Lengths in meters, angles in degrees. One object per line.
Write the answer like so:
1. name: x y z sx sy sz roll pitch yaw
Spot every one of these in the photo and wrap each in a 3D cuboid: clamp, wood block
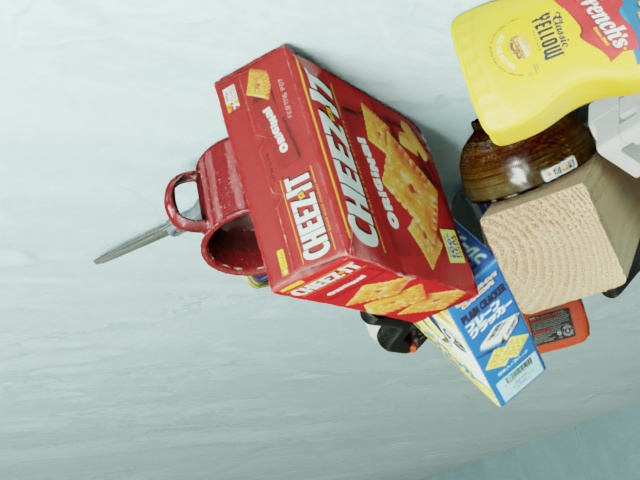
1. clamp: 0.119 0.076 1.214 0.164 0.036 0.210 -30 158 -9
2. wood block: 0.217 -0.026 0.916 0.091 0.090 0.205 -21 -170 28

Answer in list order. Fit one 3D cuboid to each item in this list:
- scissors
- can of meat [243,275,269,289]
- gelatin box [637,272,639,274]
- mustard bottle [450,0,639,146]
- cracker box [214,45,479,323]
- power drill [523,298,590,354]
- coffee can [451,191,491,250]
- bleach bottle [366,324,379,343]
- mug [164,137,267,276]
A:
1. scissors: -0.110 -0.014 0.975 0.202 0.016 0.096 -29 156 36
2. can of meat: -0.022 0.002 0.999 0.084 0.057 0.102 -25 173 21
3. gelatin box: 0.313 -0.014 1.142 0.030 0.073 0.089 -18 131 9
4. mustard bottle: 0.190 -0.140 0.716 0.192 0.096 0.058 -20 158 17
5. cracker box: 0.027 -0.033 0.795 0.072 0.164 0.213 -27 158 24
6. power drill: 0.243 0.105 1.321 0.184 0.057 0.187 -17 -178 -1
7. coffee can: 0.216 -0.011 1.082 0.140 0.103 0.103 -11 161 -9
8. bleach bottle: 0.181 0.060 1.321 0.251 0.068 0.102 -23 159 18
9. mug: -0.066 -0.030 0.844 0.117 0.081 0.093 -1 145 -19
